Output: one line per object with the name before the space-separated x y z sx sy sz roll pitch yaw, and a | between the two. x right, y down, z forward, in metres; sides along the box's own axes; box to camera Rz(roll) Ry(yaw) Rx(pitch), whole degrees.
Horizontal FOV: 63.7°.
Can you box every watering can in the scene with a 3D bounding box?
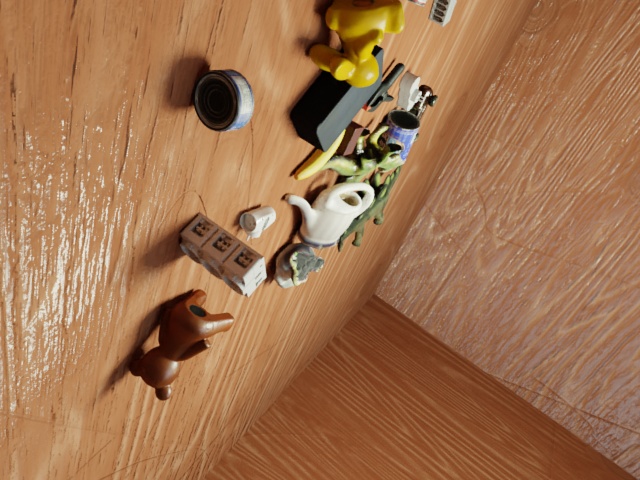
watering can | 0.004 -0.070 1.396 0.349 0.105 0.220 -10 144 -43

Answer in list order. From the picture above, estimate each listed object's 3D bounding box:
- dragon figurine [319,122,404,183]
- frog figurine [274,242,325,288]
dragon figurine | 0.101 -0.195 1.456 0.415 0.124 0.237 -24 155 -34
frog figurine | -0.084 0.073 1.477 0.158 0.121 0.140 -12 -139 57
